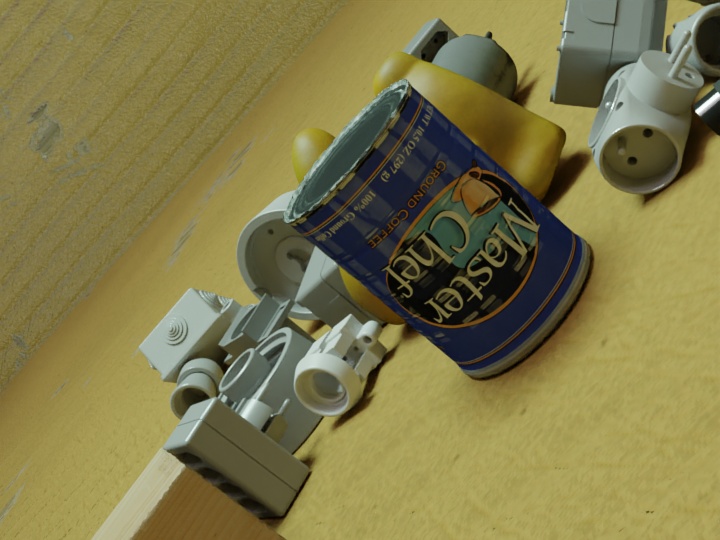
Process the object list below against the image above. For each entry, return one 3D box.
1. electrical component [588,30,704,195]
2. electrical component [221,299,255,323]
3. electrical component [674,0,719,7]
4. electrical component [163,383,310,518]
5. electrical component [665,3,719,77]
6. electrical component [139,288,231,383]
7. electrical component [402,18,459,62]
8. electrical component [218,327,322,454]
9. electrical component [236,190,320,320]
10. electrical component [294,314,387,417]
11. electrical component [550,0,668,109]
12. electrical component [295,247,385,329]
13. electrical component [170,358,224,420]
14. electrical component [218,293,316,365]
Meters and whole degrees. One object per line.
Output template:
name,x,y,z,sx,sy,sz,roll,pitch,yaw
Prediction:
electrical component,0.162,-0.094,0.591,0.077,0.044,0.079,-69,1,-52
electrical component,-0.100,0.052,0.992,0.048,0.062,0.048,-46,15,16
electrical component,0.226,-0.188,0.612,0.121,0.079,0.063,-163,83,-74
electrical component,-0.074,0.112,0.725,0.047,0.083,0.075,-26,28,58
electrical component,0.199,-0.130,0.613,0.040,0.040,0.046,-49,9,3
electrical component,-0.166,0.068,1.095,0.099,0.048,0.100,-48,-20,6
electrical component,0.079,-0.192,1.030,0.047,0.083,0.076,-51,15,-5
electrical component,-0.071,0.093,0.811,0.108,0.060,0.108,-46,15,16
electrical component,-0.045,-0.018,0.927,0.108,0.108,0.060,-40,11,34
electrical component,-0.016,0.068,0.743,0.066,0.048,0.055,-39,10,36
electrical component,0.155,-0.141,0.673,0.096,0.061,0.061,65,-147,-74
electrical component,0.000,0.000,0.829,0.061,0.062,0.096,-42,17,29
electrical component,-0.156,0.115,1.036,0.045,0.045,0.055,-45,15,19
electrical component,-0.075,0.060,0.896,0.081,0.064,0.042,-30,23,53
